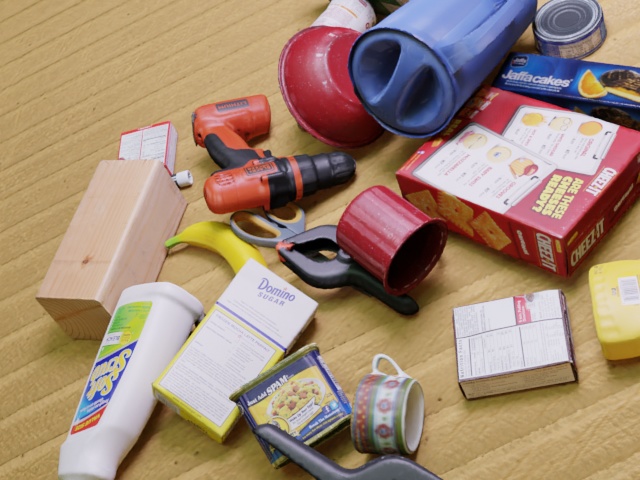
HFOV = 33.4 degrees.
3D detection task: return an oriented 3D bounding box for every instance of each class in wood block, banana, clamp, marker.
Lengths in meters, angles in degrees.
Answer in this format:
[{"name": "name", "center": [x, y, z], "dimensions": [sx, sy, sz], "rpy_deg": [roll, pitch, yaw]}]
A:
[{"name": "wood block", "center": [-0.245, 0.010, 1.277], "dimensions": [0.091, 0.090, 0.206], "rpy_deg": [1, 53, 24]}, {"name": "banana", "center": [-0.102, 0.025, 1.237], "dimensions": [0.198, 0.037, 0.069], "rpy_deg": [34, 91, 42]}, {"name": "clamp", "center": [0.041, 0.014, 1.160], "dimensions": [0.171, 0.039, 0.120], "rpy_deg": [15, 51, 16]}, {"name": "marker", "center": [-0.222, -0.066, 1.378], "dimensions": [0.121, 0.020, 0.020], "rpy_deg": [-14, 48, 14]}, {"name": "clamp", "center": [0.032, 0.254, 0.964], "dimensions": [0.210, 0.036, 0.164], "rpy_deg": [2, 74, 13]}]

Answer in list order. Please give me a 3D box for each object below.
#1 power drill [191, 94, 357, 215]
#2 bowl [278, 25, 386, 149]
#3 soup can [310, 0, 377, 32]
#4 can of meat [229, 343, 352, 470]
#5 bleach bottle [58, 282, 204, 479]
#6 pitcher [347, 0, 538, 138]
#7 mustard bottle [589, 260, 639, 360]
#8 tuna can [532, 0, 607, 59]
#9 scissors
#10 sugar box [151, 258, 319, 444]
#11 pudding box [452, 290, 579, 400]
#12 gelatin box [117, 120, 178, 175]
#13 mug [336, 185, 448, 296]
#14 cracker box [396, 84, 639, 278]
[{"name": "power drill", "center": [-0.068, -0.108, 1.295], "dimensions": [0.184, 0.057, 0.188], "rpy_deg": [-12, 38, -16]}, {"name": "bowl", "center": [0.033, -0.192, 1.264], "dimensions": [0.055, 0.162, 0.162], "rpy_deg": [-31, 30, 56]}, {"name": "soup can", "center": [0.021, -0.271, 1.399], "dimensions": [0.069, 0.068, 0.102], "rpy_deg": [18, 62, 35]}, {"name": "can of meat", "center": [-0.024, 0.164, 1.047], "dimensions": [0.102, 0.057, 0.084], "rpy_deg": [-32, 74, -2]}, {"name": "bleach bottle", "center": [-0.211, 0.169, 1.136], "dimensions": [0.103, 0.068, 0.250], "rpy_deg": [-10, 52, 43]}, {"name": "pitcher", "center": [0.155, -0.231, 1.196], "dimensions": [0.149, 0.145, 0.242], "rpy_deg": [25, 49, 23]}, {"name": "mustard bottle", "center": [0.350, 0.052, 0.982], "dimensions": [0.192, 0.058, 0.096], "rpy_deg": [-11, 44, 17]}, {"name": "tuna can", "center": [0.298, -0.255, 1.278], "dimensions": [0.086, 0.033, 0.086], "rpy_deg": [-13, 49, 15]}, {"name": "scissors", "center": [-0.008, 0.001, 1.218], "dimensions": [0.202, 0.016, 0.096], "rpy_deg": [22, 42, 21]}, {"name": "sugar box", "center": [-0.088, 0.115, 1.124], "dimensions": [0.093, 0.048, 0.176], "rpy_deg": [35, 67, 8]}, {"name": "pudding box", "center": [0.187, 0.100, 1.033], "dimensions": [0.114, 0.039, 0.090], "rpy_deg": [-13, 49, 18]}, {"name": "gelatin box", "center": [-0.229, -0.111, 1.411], "dimensions": [0.073, 0.030, 0.089], "rpy_deg": [-14, 48, 13]}, {"name": "mug", "center": [0.079, -0.005, 1.102], "dimensions": [0.117, 0.093, 0.082], "rpy_deg": [-13, 42, -46]}, {"name": "cracker box", "center": [0.215, -0.067, 1.130], "dimensions": [0.214, 0.072, 0.164], "rpy_deg": [26, 61, 38]}]
